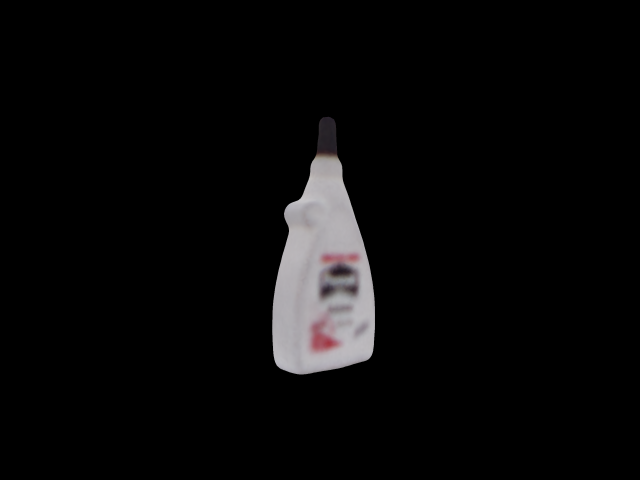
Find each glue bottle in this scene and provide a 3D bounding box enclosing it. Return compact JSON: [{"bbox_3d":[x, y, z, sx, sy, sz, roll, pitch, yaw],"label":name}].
[{"bbox_3d":[0.004,0.001,0.400,0.078,0.173,0.037,-2,3,-43],"label":"glue bottle"}]
